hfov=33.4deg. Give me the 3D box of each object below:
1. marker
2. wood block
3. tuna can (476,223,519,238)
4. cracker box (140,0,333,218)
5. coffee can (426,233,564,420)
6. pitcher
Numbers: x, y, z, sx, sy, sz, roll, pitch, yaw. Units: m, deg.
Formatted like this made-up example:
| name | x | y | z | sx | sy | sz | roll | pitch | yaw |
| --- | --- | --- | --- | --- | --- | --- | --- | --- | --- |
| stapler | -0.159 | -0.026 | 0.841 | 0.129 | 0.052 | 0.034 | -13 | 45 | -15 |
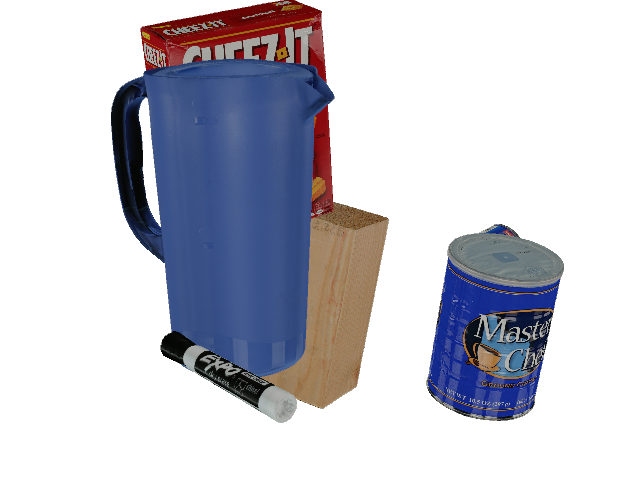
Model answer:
| name | x | y | z | sx | sy | sz | roll | pitch | yaw |
| --- | --- | --- | --- | --- | --- | --- | --- | --- | --- |
| marker | -0.062 | 0.085 | 0.681 | 0.020 | 0.020 | 0.121 | 0 | 16 | -46 |
| wood block | 0.002 | 0.067 | 1.193 | 0.090 | 0.206 | 0.090 | 17 | 17 | 24 |
| tuna can | 0.205 | 0.026 | 1.219 | 0.033 | 0.086 | 0.086 | -25 | 9 | -21 |
| cracker box | -0.074 | -0.111 | 1.035 | 0.164 | 0.214 | 0.072 | -17 | 29 | -26 |
| coffee can | 0.157 | 0.077 | 0.971 | 0.103 | 0.140 | 0.103 | 6 | 23 | -3 |
| pitcher | -0.077 | -0.021 | 0.846 | 0.144 | 0.243 | 0.149 | -6 | 15 | -23 |
